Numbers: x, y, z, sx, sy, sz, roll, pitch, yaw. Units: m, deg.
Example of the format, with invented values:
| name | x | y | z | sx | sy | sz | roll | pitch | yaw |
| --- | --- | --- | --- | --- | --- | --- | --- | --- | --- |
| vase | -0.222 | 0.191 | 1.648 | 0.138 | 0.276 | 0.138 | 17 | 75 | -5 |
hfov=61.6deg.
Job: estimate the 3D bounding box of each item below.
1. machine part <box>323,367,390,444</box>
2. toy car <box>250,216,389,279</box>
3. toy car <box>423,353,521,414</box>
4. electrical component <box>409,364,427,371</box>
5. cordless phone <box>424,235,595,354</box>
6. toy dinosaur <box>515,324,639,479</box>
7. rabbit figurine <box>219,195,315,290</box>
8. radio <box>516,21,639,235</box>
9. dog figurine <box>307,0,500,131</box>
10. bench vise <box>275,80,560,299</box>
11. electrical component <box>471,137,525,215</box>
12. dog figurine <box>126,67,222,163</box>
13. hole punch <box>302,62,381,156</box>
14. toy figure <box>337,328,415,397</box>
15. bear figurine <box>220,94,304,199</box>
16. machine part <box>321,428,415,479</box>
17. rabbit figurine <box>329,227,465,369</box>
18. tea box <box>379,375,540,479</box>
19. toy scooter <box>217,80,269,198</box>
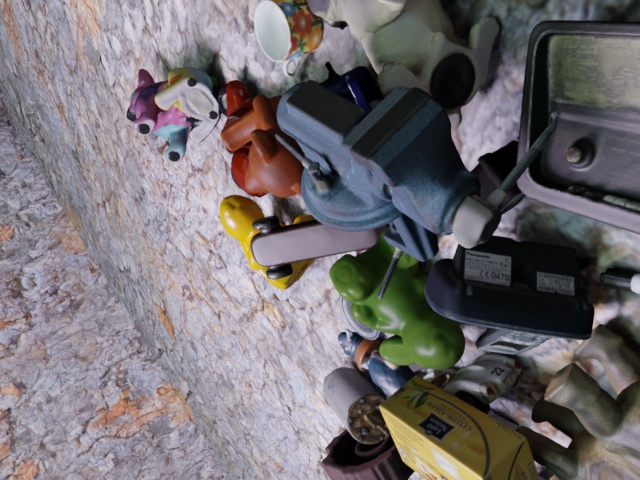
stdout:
| name | x | y | z | sx | sy | sz | roll | pitch | yaw |
| --- | --- | --- | --- | --- | --- | --- | --- | --- | --- |
| machine part | 0.058 | 0.261 | 0.868 | 0.079 | 0.079 | 0.243 | 65 | 170 | -7 |
| toy car | -0.002 | -0.002 | 0.742 | 0.202 | 0.053 | 0.089 | -12 | 100 | 18 |
| toy car | 0.173 | 0.189 | 0.683 | 0.056 | 0.073 | 0.201 | 55 | 150 | 8 |
| electrical component | 0.134 | 0.158 | 0.770 | 0.063 | 0.021 | 0.094 | 56 | 149 | 8 |
| cordless phone | 0.171 | 0.075 | 0.550 | 0.147 | 0.089 | 0.184 | 9 | 153 | 0 |
| toy dinosaur | 0.298 | 0.166 | 0.457 | 0.199 | 0.105 | 0.470 | 36 | 151 | 25 |
| rabbit figurine | -0.087 | -0.009 | 0.873 | 0.173 | 0.122 | 0.162 | 37 | 170 | 2 |
| radio | 0.237 | -0.065 | 0.334 | 0.230 | 0.073 | 0.131 | 34 | 130 | 52 |
| dog figurine | 0.063 | -0.199 | 0.524 | 0.191 | 0.121 | 0.172 | 40 | 143 | 57 |
| bench vise | 0.068 | -0.041 | 0.467 | 0.224 | 0.129 | 0.240 | 26 | 163 | 32 |
| electrical component | 0.157 | -0.041 | 0.517 | 0.048 | 0.075 | 0.119 | 53 | 145 | 15 |
| dog figurine | -0.266 | -0.251 | 0.954 | 0.108 | 0.191 | 0.219 | 38 | -163 | -40 |
| hole punch | 0.042 | -0.127 | 0.584 | 0.092 | 0.116 | 0.142 | -12 | 113 | 39 |
| toy figure | 0.088 | 0.191 | 0.830 | 0.155 | 0.057 | 0.064 | 40 | 109 | 38 |
| bear figurine | -0.059 | -0.099 | 0.665 | 0.132 | 0.196 | 0.120 | -36 | 116 | 26 |
| machine part | 0.090 | 0.326 | 0.835 | 0.179 | 0.179 | 0.056 | -18 | 103 | 60 |
| rabbit figurine | 0.102 | 0.095 | 0.656 | 0.170 | 0.121 | 0.158 | 52 | 162 | 33 |
| tea box | 0.151 | 0.231 | 0.591 | 0.170 | 0.068 | 0.098 | 20 | 136 | 59 |
| toy scooter | -0.094 | -0.151 | 0.809 | 0.135 | 0.075 | 0.183 | 9 | 117 | 52 |
